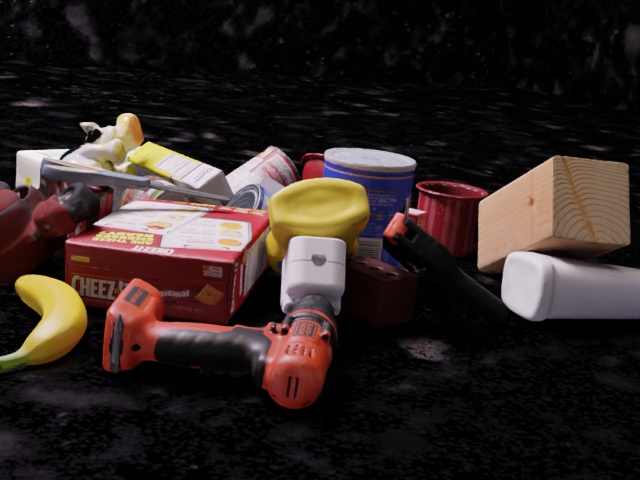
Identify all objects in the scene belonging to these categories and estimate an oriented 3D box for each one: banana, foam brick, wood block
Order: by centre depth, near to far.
[{"bbox_3d":[-0.238,0.065,0.931,0.069,0.037,0.198,5,14,-12],"label":"banana"},{"bbox_3d":[0.054,0.052,1.077,0.052,0.051,0.078,-7,19,-43],"label":"foam brick"},{"bbox_3d":[0.258,-0.021,1.207,0.090,0.091,0.206,6,-12,-12],"label":"wood block"}]

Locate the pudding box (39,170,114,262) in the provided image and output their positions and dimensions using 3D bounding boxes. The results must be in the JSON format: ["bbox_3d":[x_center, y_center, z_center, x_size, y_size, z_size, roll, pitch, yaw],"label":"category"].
[{"bbox_3d":[-0.268,-0.024,1.161,0.039,0.090,0.114,-2,16,-38],"label":"pudding box"}]

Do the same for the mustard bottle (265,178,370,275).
[{"bbox_3d":[-0.007,0.001,1.099,0.096,0.058,0.192,-9,-21,-8],"label":"mustard bottle"}]

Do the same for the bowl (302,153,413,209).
[{"bbox_3d":[0.037,-0.046,1.367,0.162,0.055,0.162,26,-12,6],"label":"bowl"}]

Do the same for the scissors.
[{"bbox_3d":[-0.199,-0.059,1.107,0.202,0.016,0.096,12,8,6],"label":"scissors"}]

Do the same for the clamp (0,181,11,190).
[{"bbox_3d":[-0.406,-0.034,1.241,0.164,0.036,0.210,-2,18,-38],"label":"clamp"}]

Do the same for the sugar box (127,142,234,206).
[{"bbox_3d":[-0.166,-0.060,1.331,0.048,0.093,0.176,-41,38,-24],"label":"sugar box"}]

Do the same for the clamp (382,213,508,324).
[{"bbox_3d":[0.122,0.031,1.081,0.120,0.039,0.171,16,-17,33],"label":"clamp"}]

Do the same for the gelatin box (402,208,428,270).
[{"bbox_3d":[0.080,-0.006,1.271,0.089,0.073,0.030,15,17,30],"label":"gelatin box"}]

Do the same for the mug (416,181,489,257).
[{"bbox_3d":[0.176,-0.024,1.369,0.117,0.081,0.093,13,15,24],"label":"mug"}]

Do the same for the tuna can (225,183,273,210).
[{"bbox_3d":[-0.085,-0.022,1.232,0.033,0.086,0.086,36,0,-28],"label":"tuna can"}]

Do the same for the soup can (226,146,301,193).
[{"bbox_3d":[-0.084,-0.065,1.361,0.102,0.068,0.069,-37,35,-23],"label":"soup can"}]

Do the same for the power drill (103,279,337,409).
[{"bbox_3d":[-0.078,0.078,0.907,0.187,0.057,0.184,7,14,3],"label":"power drill"}]

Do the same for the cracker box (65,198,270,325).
[{"bbox_3d":[-0.146,0.017,1.092,0.164,0.072,0.213,6,15,7],"label":"cracker box"}]

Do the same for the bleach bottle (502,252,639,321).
[{"bbox_3d":[0.331,0.056,1.157,0.250,0.068,0.103,5,7,-14],"label":"bleach bottle"}]

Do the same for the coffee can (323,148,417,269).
[{"bbox_3d":[0.049,-0.025,1.197,0.103,0.140,0.103,6,14,-2],"label":"coffee can"}]
